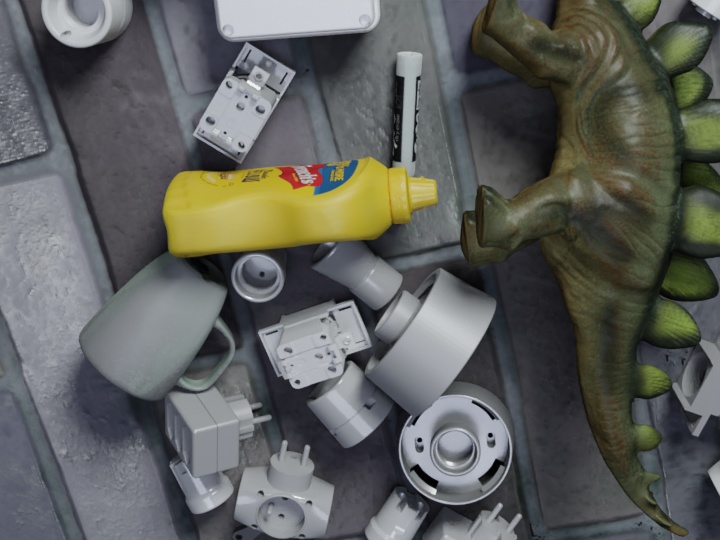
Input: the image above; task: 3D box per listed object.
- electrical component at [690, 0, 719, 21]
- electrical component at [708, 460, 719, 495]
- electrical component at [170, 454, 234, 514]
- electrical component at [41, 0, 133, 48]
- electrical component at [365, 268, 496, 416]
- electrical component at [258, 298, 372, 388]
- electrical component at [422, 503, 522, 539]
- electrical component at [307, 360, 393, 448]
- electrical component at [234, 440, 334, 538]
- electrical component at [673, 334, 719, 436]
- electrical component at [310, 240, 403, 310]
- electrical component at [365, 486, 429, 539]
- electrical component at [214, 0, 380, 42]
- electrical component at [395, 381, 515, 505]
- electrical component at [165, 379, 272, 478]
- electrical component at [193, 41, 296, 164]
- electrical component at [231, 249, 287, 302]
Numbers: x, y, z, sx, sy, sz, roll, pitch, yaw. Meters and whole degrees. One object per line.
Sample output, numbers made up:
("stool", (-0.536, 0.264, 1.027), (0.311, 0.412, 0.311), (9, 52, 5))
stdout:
("electrical component", (0.255, -0.203, 0.736), (0.044, 0.044, 0.065), (30, 114, -8))
("electrical component", (0.317, 0.154, 0.855), (0.077, 0.044, 0.079), (-29, 129, 13))
("electrical component", (-0.133, 0.173, 0.897), (0.040, 0.040, 0.046), (-24, 102, 12))
("electrical component", (-0.194, -0.186, 0.763), (0.055, 0.047, 0.055), (1, 110, 3))
("electrical component", (0.046, 0.048, 0.807), (0.060, 0.108, 0.108), (35, 108, -4))
("electrical component", (-0.036, 0.058, 0.836), (0.081, 0.063, 0.042), (-19, 107, 10))
("electrical component", (0.106, 0.228, 0.900), (0.083, 0.047, 0.075), (30, 108, -7))
("electrical component", (-0.009, 0.106, 0.858), (0.055, 0.055, 0.047), (-40, 100, 16))
("electrical component", (-0.060, 0.177, 0.891), (0.077, 0.044, 0.079), (12, 111, -1))
("electrical component", (0.287, 0.090, 0.842), (0.064, 0.042, 0.081), (19, 111, -8))
("electrical component", (0.000, 0.000, 0.825), (0.065, 0.044, 0.044), (39, 108, -16))
("electrical component", (0.032, 0.210, 0.902), (0.040, 0.040, 0.046), (29, 103, -7))
("electrical component", (-0.044, -0.202, 0.743), (0.113, 0.057, 0.078), (-3, 110, 4))
("electrical component", (0.077, 0.140, 0.873), (0.099, 0.064, 0.099), (1, 96, 5))
("electrical component", (-0.110, 0.122, 0.866), (0.077, 0.066, 0.047), (-11, 121, -27))
("electrical component", (-0.086, -0.117, 0.774), (0.042, 0.063, 0.081), (31, 109, -7))
("electrical component", (-0.076, -0.002, 0.825), (0.040, 0.046, 0.040), (1, 110, 3))
